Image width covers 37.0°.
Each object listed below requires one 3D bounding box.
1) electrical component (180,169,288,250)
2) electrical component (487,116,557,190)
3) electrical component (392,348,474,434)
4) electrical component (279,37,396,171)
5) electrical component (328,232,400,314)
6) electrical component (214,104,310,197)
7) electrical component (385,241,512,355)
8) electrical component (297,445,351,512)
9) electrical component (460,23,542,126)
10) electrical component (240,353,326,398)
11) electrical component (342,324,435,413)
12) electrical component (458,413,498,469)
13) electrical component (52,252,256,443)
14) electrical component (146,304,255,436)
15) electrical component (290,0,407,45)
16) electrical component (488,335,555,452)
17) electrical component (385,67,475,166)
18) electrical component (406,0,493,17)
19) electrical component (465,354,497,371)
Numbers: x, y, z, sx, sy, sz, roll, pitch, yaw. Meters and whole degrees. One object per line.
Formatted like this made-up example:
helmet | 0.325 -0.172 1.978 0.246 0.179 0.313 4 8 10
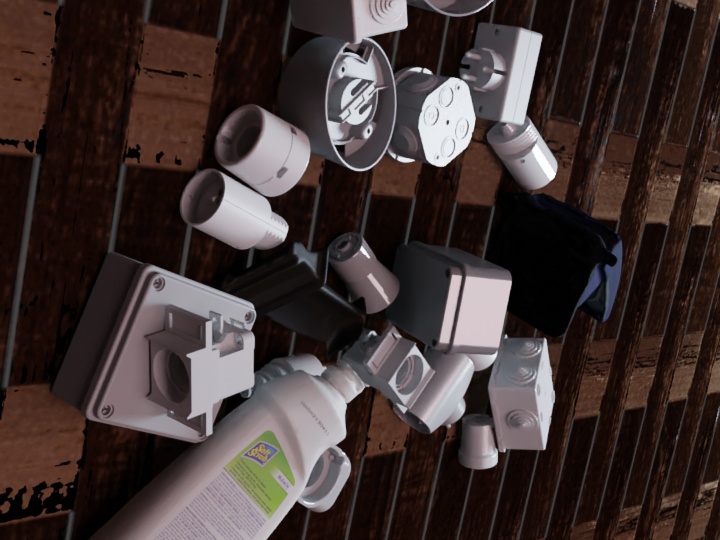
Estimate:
electrical component | -0.088 -0.038 0.785 0.081 0.043 0.043 29 82 -49
electrical component | 0.153 -0.116 1.022 0.043 0.043 0.081 -59 138 -13
electrical component | 0.076 0.122 1.027 0.077 0.044 0.079 -53 136 -20
electrical component | -0.012 -0.129 0.819 0.099 0.064 0.099 -20 119 -42
electrical component | 0.000 0.000 0.900 0.044 0.044 0.065 -52 131 -21
electrical component | -0.072 -0.087 0.777 0.047 0.055 0.055 30 82 -46
electrical component | 0.073 0.023 0.930 0.057 0.113 0.078 6 100 -25
electrical component | -0.053 0.158 0.886 0.053 0.059 0.095 -60 138 -13
electrical component | 0.114 -0.176 0.953 0.076 0.047 0.083 1 104 -48
electrical component | -0.063 0.090 0.864 0.078 0.040 0.040 -7 109 -46
electrical component | 0.023 0.083 0.938 0.042 0.064 0.081 -53 136 -20
electrical component | 0.121 0.175 1.102 0.040 0.040 0.046 -15 110 -44
electrical component | -0.142 0.056 0.752 0.109 0.056 0.108 25 85 -49
electrical component | -0.104 0.063 0.718 0.064 0.042 0.081 -17 117 -45
electrical component | -0.010 -0.214 0.764 0.048 0.100 0.099 -19 119 -28
electrical component | 0.167 0.126 1.100 0.099 0.048 0.099 -66 148 -52
electrical component | 0.055 -0.128 0.903 0.080 0.051 0.080 -20 119 -42
electrical component | 0.067 -0.254 0.858 0.099 0.064 0.099 -20 119 -42
electrical component | 0.104 0.065 1.039 0.040 0.040 0.078 -56 137 -17
